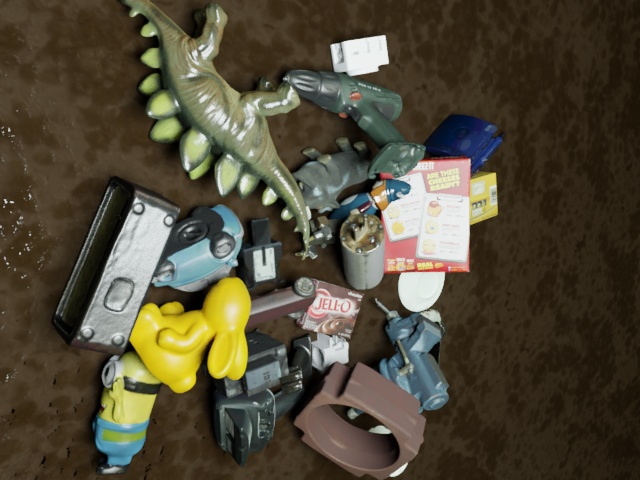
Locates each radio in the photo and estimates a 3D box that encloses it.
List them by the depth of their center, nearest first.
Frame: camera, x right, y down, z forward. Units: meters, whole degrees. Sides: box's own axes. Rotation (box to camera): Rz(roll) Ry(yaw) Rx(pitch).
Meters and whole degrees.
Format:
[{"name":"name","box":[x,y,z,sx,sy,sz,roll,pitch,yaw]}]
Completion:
[{"name":"radio","box":[-0.280,0.034,0.735,0.073,0.131,0.229,22,88,-36]}]

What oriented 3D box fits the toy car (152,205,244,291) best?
[{"name":"toy car","box":[-0.186,0.026,0.816,0.162,0.109,0.102,-32,133,-15]}]

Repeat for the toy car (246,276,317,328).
[{"name":"toy car","box":[-0.098,0.113,0.902,0.202,0.089,0.053,-14,62,-27]}]

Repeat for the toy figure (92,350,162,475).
[{"name":"toy figure","box":[-0.290,0.254,0.806,0.089,0.082,0.180,6,92,-45]}]

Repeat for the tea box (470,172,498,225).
[{"name":"tea box","box":[0.287,-0.080,1.119,0.169,0.068,0.098,-15,107,-29]}]

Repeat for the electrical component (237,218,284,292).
[{"name":"electrical component","box":[-0.105,0.021,0.896,0.075,0.048,0.119,-16,108,-30]}]

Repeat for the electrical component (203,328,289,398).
[{"name":"electrical component","box":[-0.118,0.199,0.873,0.115,0.134,0.058,-18,107,-30]}]

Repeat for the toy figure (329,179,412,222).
[{"name":"toy figure","box":[0.090,-0.066,0.960,0.154,0.064,0.057,-33,123,15]}]

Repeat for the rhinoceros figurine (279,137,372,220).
[{"name":"rhinoceros figurine","box":[0.010,-0.106,0.937,0.190,0.073,0.111,-32,126,-26]}]

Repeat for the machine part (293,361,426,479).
[{"name":"machine part","box":[0.070,0.322,0.963,0.201,0.201,0.087,33,41,2]}]

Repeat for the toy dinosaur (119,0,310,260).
[{"name":"toy dinosaur","box":[-0.135,-0.173,0.803,0.198,0.105,0.471,-47,109,-8]}]

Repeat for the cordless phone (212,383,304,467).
[{"name":"cordless phone","box":[-0.092,0.284,0.930,0.184,0.089,0.146,-26,135,-36]}]

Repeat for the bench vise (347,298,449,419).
[{"name":"bench vise","box":[0.137,0.255,1.047,0.240,0.224,0.128,-42,144,18]}]

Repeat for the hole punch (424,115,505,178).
[{"name":"hole punch","box":[0.284,-0.190,1.072,0.142,0.116,0.092,-46,112,-18]}]

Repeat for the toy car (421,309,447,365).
[{"name":"toy car","box":[0.228,0.248,1.156,0.073,0.056,0.201,-9,106,-38]}]

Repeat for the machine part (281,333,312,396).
[{"name":"machine part","box":[-0.036,0.220,0.947,0.039,0.139,0.084,5,105,9]}]

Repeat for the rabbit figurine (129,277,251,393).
[{"name":"rabbit figurine","box":[-0.170,0.129,0.773,0.173,0.162,0.121,-38,158,0]}]

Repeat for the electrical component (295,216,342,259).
[{"name":"electrical component","box":[-0.001,-0.003,0.932,0.078,0.102,0.045,1,63,-27]}]

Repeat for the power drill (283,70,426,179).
[{"name":"power drill","box":[0.067,-0.196,0.892,0.232,0.207,0.086,-4,137,-40]}]

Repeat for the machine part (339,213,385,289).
[{"name":"machine part","box":[0.077,0.024,0.947,0.079,0.079,0.243,-48,158,-16]}]
